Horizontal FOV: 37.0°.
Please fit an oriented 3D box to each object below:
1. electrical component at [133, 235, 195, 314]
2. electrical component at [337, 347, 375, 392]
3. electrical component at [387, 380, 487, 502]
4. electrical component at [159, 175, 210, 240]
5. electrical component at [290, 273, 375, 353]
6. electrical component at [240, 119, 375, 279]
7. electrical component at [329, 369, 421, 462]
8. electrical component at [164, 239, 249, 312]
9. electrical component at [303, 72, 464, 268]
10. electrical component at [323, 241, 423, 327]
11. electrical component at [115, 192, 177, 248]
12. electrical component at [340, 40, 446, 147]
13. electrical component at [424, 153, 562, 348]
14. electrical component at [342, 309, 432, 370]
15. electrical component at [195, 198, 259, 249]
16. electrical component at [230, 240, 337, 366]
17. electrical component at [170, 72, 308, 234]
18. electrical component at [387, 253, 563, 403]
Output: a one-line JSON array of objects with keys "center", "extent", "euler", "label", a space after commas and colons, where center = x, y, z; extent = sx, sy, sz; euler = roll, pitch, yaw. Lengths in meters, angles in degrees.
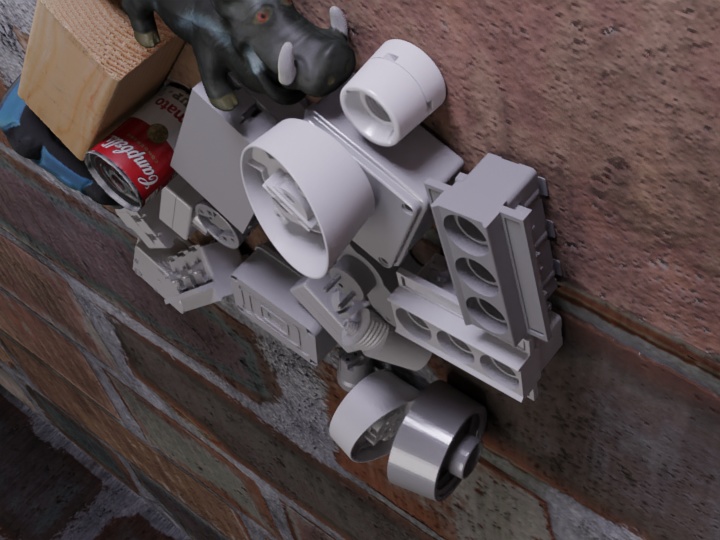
[{"center": [-0.220, -0.002, 1.261], "extent": [0.100, 0.048, 0.099], "euler": [42, 156, 3], "label": "electrical component"}, {"center": [-0.004, 0.098, 1.103], "extent": [0.040, 0.040, 0.046], "euler": [32, 148, 24], "label": "electrical component"}, {"center": [0.079, 0.164, 1.003], "extent": [0.060, 0.108, 0.108], "euler": [24, 151, 24], "label": "electrical component"}, {"center": [-0.155, -0.059, 1.067], "extent": [0.076, 0.047, 0.083], "euler": [40, 156, 4], "label": "electrical component"}, {"center": [-0.009, 0.027, 0.983], "extent": [0.083, 0.047, 0.076], "euler": [48, 155, -9], "label": "electrical component"}, {"center": [-0.040, -0.051, 0.735], "extent": [0.099, 0.064, 0.099], "euler": [35, 155, 19], "label": "electrical component"}, {"center": [0.020, 0.150, 1.086], "extent": [0.064, 0.099, 0.099], "euler": [39, 157, 26], "label": "electrical component"}, {"center": [-0.163, 0.003, 1.158], "extent": [0.121, 0.079, 0.063], "euler": [-16, 95, 63], "label": "electrical component"}, {"center": [0.009, -0.070, 0.782], "extent": [0.109, 0.056, 0.108], "euler": [40, 156, 8], "label": "electrical component"}, {"center": [0.000, 0.000, 0.890], "extent": [0.138, 0.073, 0.052], "euler": [50, 155, -15], "label": "electrical component"}, {"center": [-0.228, -0.071, 1.158], "extent": [0.056, 0.050, 0.089], "euler": [1, 132, 56], "label": "electrical component"}, {"center": [0.020, -0.114, 0.702], "extent": [0.055, 0.047, 0.055], "euler": [35, 155, 19], "label": "electrical component"}, {"center": [0.096, -0.014, 0.730], "extent": [0.079, 0.063, 0.121], "euler": [25, 150, 35], "label": "electrical component"}, {"center": [0.021, 0.058, 0.947], "extent": [0.081, 0.043, 0.043], "euler": [19, 169, -30], "label": "electrical component"}, {"center": [-0.120, -0.056, 1.017], "extent": [0.055, 0.047, 0.055], "euler": [35, 155, 19], "label": "electrical component"}, {"center": [-0.067, 0.031, 1.066], "extent": [0.113, 0.057, 0.078], "euler": [34, 155, 19], "label": "electrical component"}, {"center": [-0.094, -0.103, 0.880], "extent": [0.089, 0.061, 0.150], "euler": [43, 156, 0], "label": "electrical component"}, {"center": [0.090, 0.040, 0.829], "extent": [0.121, 0.063, 0.078], "euler": [28, 152, 30], "label": "electrical component"}]
